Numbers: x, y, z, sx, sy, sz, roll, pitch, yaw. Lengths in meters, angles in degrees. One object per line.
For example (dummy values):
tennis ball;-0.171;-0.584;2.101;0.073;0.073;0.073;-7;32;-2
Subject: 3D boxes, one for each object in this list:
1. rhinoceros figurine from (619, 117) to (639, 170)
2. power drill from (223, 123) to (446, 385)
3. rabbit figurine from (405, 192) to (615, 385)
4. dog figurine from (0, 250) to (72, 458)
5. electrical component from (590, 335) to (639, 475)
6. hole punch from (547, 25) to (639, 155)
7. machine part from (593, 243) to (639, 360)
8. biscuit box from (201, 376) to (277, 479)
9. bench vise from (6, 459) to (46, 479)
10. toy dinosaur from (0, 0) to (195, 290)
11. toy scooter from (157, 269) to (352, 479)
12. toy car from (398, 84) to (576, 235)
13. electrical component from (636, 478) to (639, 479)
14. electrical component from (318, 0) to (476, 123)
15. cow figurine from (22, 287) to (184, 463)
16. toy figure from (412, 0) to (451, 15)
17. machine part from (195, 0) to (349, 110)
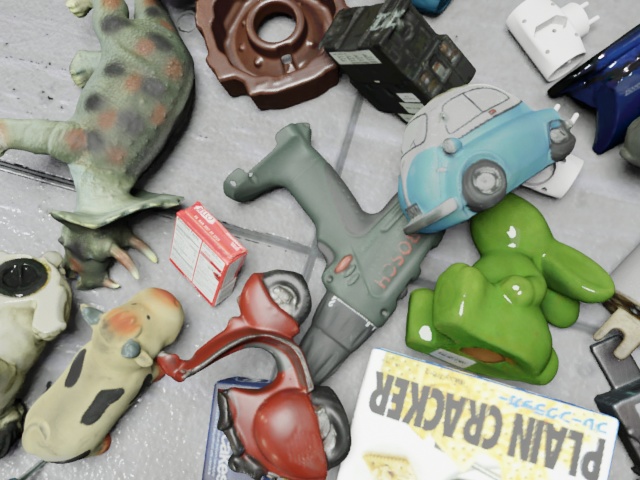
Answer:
rhinoceros figurine;0.347;-0.066;0.429;0.191;0.073;0.112;32;79;39
power drill;-0.001;-0.002;0.532;0.232;0.086;0.207;-44;74;-3
rabbit figurine;0.175;0.031;0.485;0.159;0.121;0.170;19;65;5
dog figurine;-0.313;0.118;0.537;0.121;0.190;0.172;35;48;14
electrical component;0.294;0.145;0.482;0.075;0.047;0.119;-21;79;3
hole punch;0.298;-0.151;0.504;0.142;0.116;0.092;-32;86;1
machine part;0.338;0.009;0.485;0.079;0.079;0.243;44;88;12
biscuit box;-0.077;0.235;0.509;0.063;0.059;0.202;5;80;9
bench vise;-0.219;0.283;0.471;0.241;0.129;0.223;28;122;21
toy dinosaur;-0.203;-0.147;0.573;0.192;0.131;0.404;19;78;-2
toy scooter;-0.057;0.123;0.451;0.135;0.075;0.184;-15;84;-18
toy car;0.127;-0.078;0.456;0.162;0.109;0.103;-33;90;-15
electrical component;0.290;0.271;0.460;0.078;0.045;0.102;31;85;11
electrical component;0.079;-0.167;0.523;0.058;0.134;0.115;-57;35;-1
cow figurine;-0.206;0.125;0.513;0.085;0.127;0.195;39;89;10
toy figure;0.079;-0.305;0.589;0.155;0.057;0.064;38;48;14
machine part;-0.047;-0.231;0.592;0.179;0.056;0.179;-1;80;6
